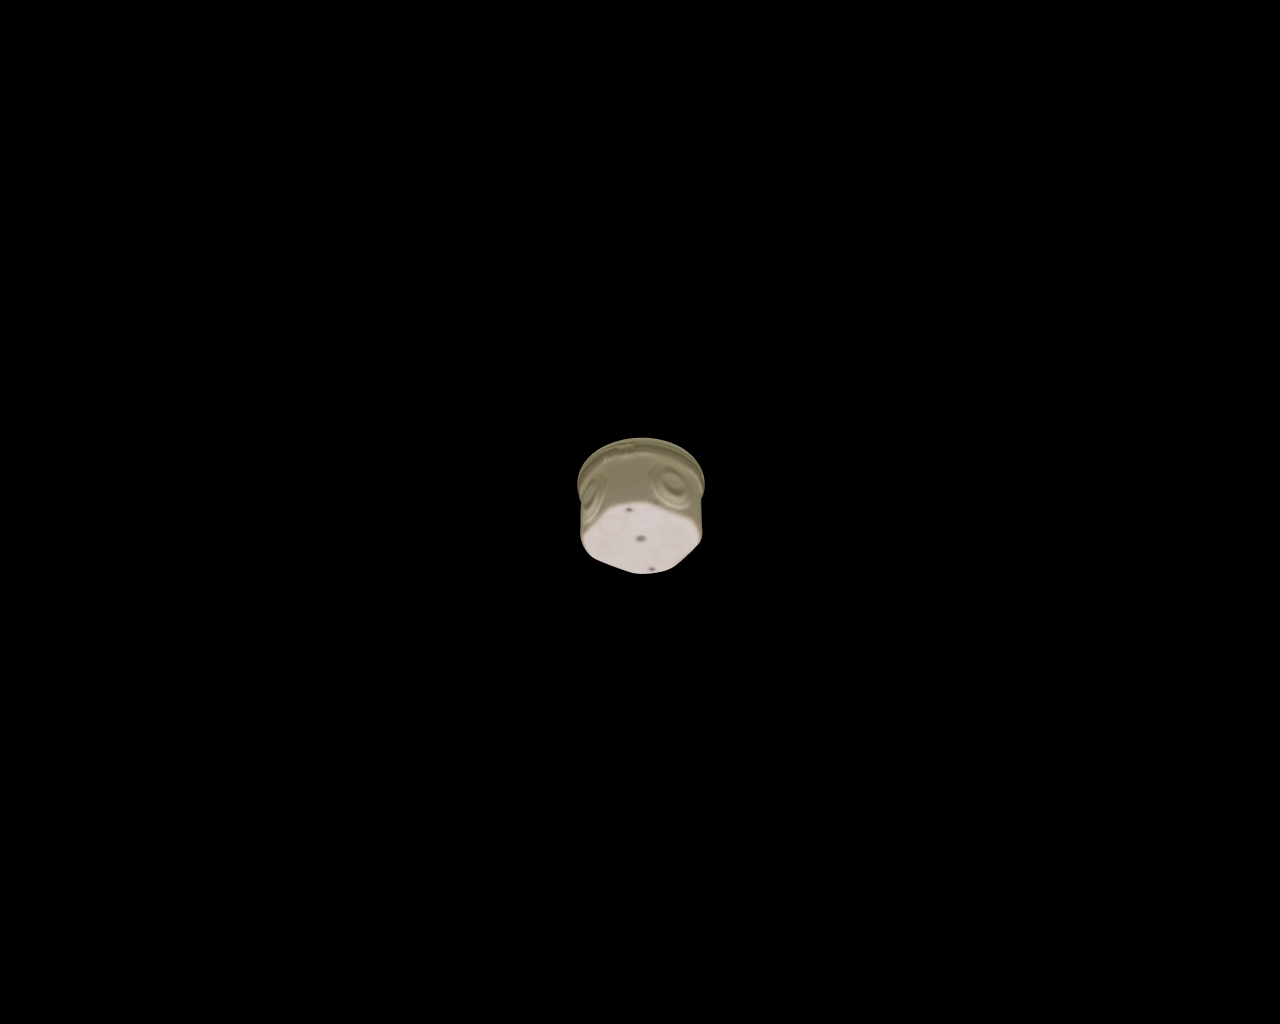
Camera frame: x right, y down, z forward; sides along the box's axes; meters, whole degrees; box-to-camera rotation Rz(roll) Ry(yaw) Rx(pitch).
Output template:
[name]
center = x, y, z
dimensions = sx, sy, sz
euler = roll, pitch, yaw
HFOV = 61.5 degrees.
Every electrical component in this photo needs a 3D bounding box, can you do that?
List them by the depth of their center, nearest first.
[electrical component]
center = 0.001, -0.003, 0.650
dimensions = 0.080, 0.051, 0.080
euler = 0, -40, 0
